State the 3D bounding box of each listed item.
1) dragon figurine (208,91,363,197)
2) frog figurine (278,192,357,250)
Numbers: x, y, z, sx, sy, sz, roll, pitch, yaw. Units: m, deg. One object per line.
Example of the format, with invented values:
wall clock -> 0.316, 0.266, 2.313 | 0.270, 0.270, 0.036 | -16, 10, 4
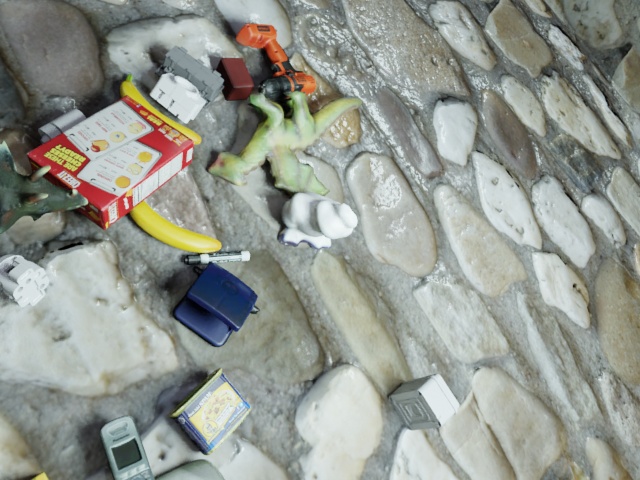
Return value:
dragon figurine -> -0.046, -0.198, 1.113 | 0.412, 0.121, 0.243 | -10, 88, -31
frog figurine -> 0.003, -0.051, 1.004 | 0.137, 0.157, 0.125 | 27, 55, -16
